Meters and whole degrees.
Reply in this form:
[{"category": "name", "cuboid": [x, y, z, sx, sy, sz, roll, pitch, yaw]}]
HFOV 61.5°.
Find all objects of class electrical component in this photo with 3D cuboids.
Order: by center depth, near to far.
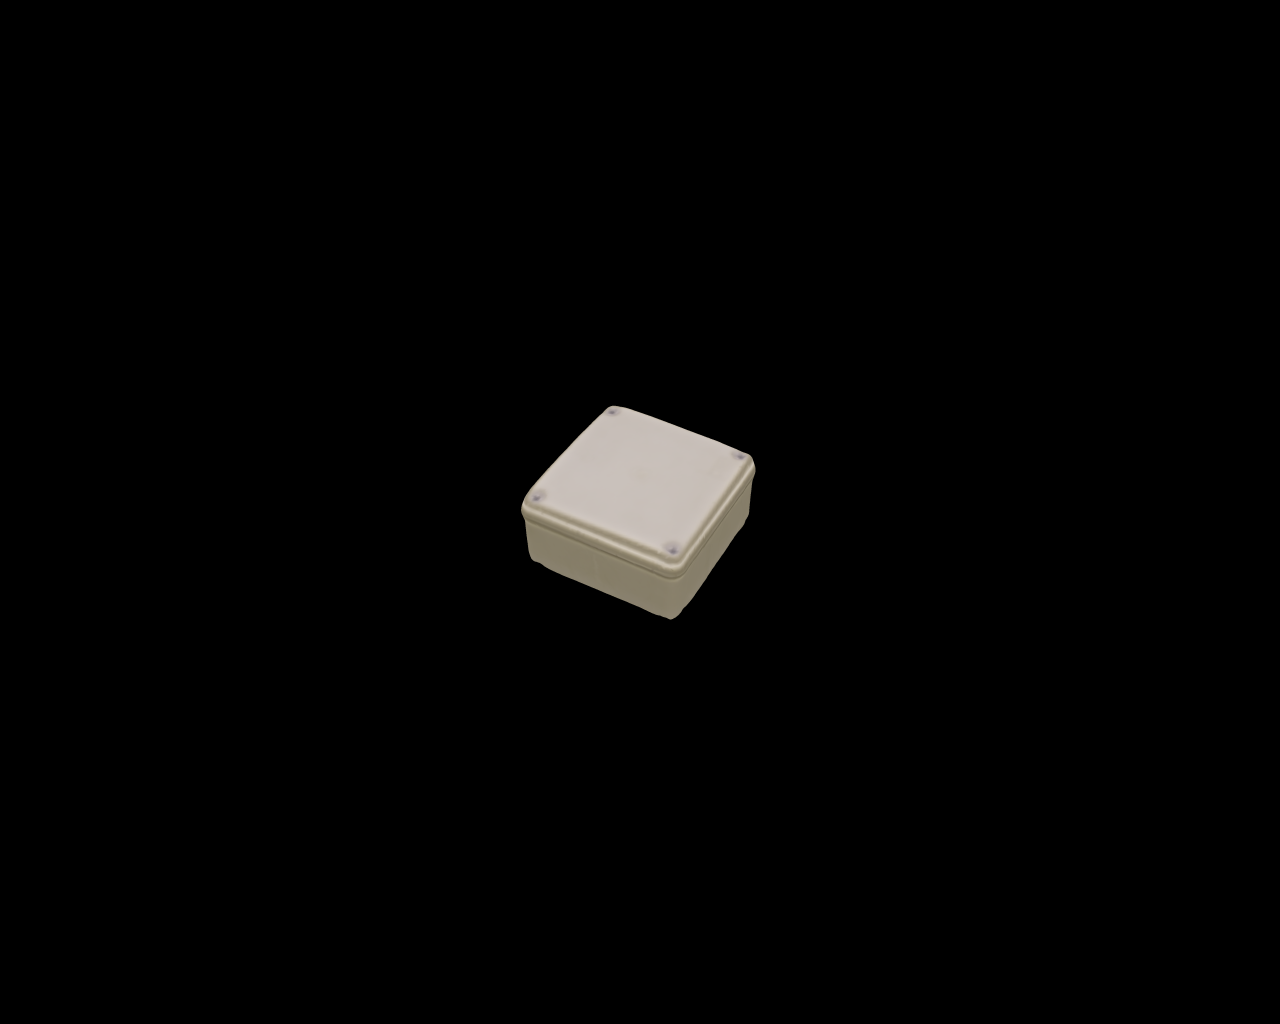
[{"category": "electrical component", "cuboid": [0.001, -0.003, 0.650, 0.109, 0.056, 0.109, 22, 49, 21]}]
